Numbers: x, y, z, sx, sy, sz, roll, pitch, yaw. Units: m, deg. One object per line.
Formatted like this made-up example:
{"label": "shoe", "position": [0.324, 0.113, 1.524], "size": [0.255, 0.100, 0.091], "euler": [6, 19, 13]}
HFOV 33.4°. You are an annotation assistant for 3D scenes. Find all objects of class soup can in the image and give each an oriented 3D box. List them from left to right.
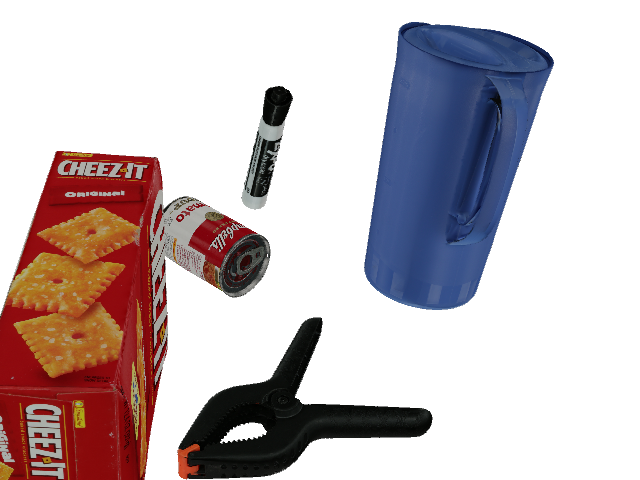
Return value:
{"label": "soup can", "position": [-0.109, 0.005, 1.068], "size": [0.102, 0.068, 0.068], "euler": [29, 17, 33]}

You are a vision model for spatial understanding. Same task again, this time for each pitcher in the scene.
{"label": "pitcher", "position": [0.114, -0.059, 0.939], "size": [0.145, 0.243, 0.149], "euler": [22, 28, 22]}

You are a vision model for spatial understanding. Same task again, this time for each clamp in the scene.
{"label": "clamp", "position": [-0.022, 0.149, 0.893], "size": [0.209, 0.036, 0.165], "euler": [-28, 44, -36]}

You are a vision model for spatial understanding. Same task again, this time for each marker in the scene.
{"label": "marker", "position": [-0.039, -0.066, 0.761], "size": [0.020, 0.020, 0.121], "euler": [0, -35, -14]}

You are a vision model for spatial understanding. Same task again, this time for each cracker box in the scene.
{"label": "cracker box", "position": [-0.128, 0.072, 0.599], "size": [0.072, 0.164, 0.213], "euler": [3, 34, -3]}
